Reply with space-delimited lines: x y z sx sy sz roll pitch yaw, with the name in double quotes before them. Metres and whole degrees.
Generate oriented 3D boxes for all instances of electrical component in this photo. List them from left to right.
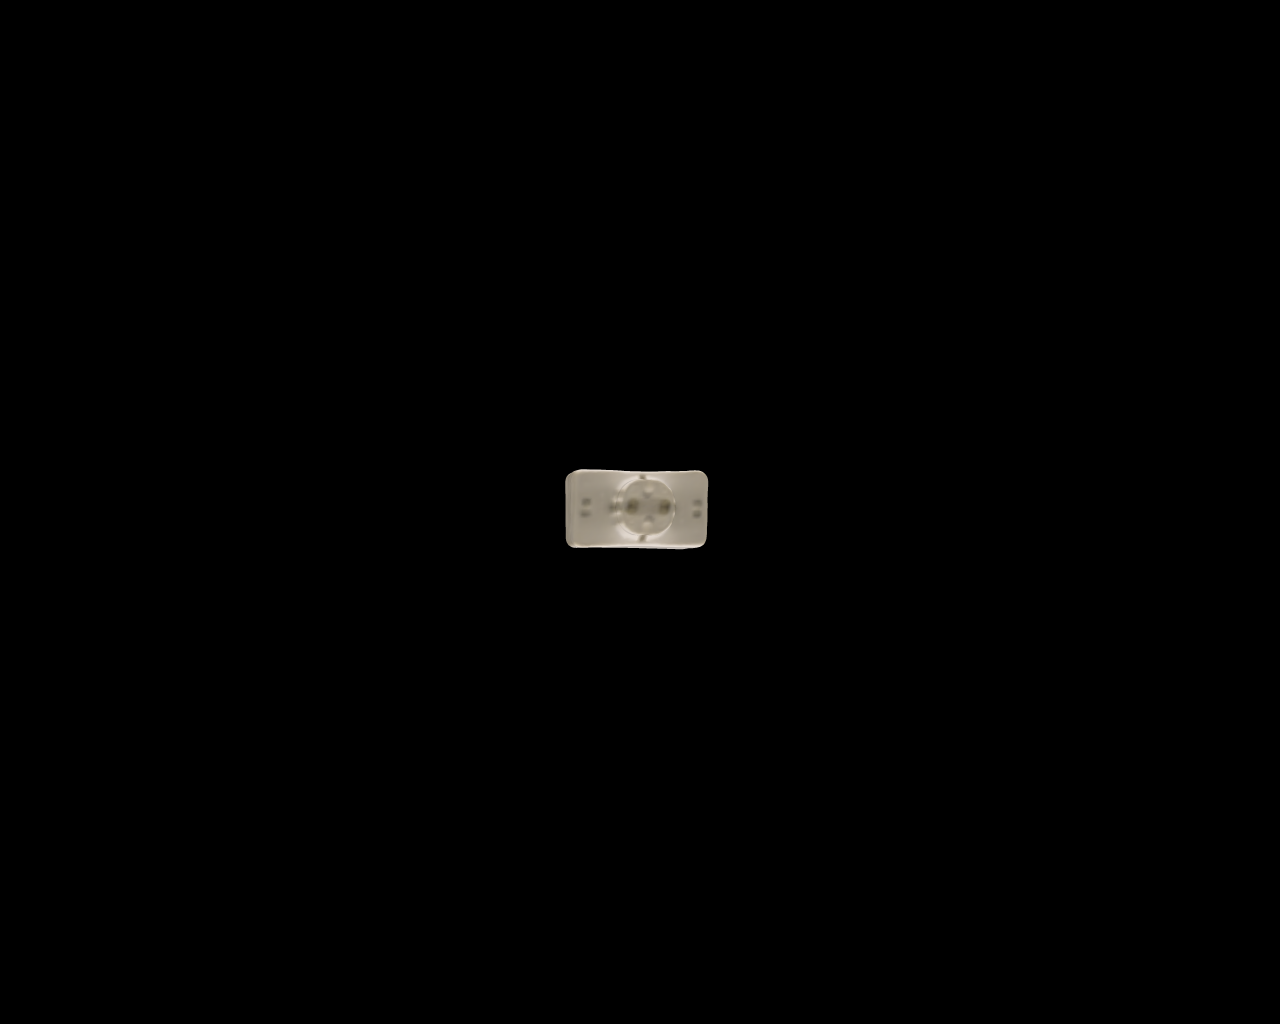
"electrical component" 0.001 -0.003 0.650 0.083 0.047 0.075 1 -3 -11
